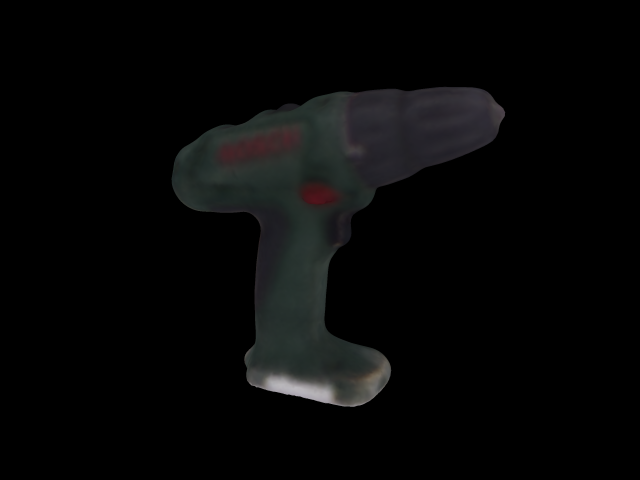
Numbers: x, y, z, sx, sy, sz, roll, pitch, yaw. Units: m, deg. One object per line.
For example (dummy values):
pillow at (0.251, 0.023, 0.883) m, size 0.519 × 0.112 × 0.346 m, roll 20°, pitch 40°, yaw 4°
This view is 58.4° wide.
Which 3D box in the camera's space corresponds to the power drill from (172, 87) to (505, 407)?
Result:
power drill at (0.004, 0.001, 0.400) m, size 0.229 × 0.208 × 0.076 m, roll 6°, pitch 15°, yaw 23°
